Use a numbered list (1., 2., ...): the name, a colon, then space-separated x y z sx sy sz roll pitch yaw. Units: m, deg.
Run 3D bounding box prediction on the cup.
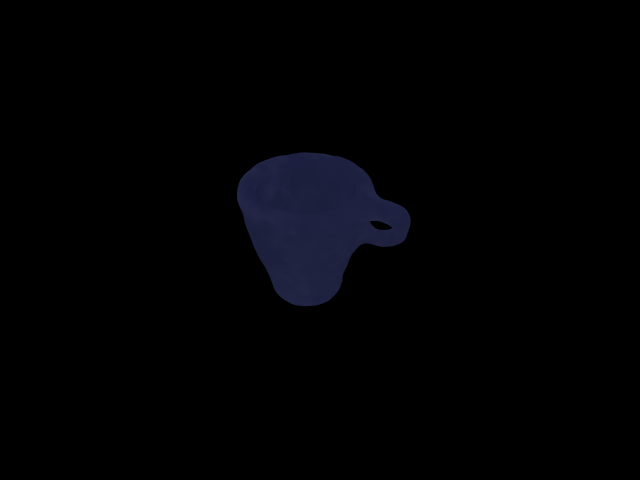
1. cup: 0.004 0.001 0.400 0.117 0.095 0.092 14 40 18
